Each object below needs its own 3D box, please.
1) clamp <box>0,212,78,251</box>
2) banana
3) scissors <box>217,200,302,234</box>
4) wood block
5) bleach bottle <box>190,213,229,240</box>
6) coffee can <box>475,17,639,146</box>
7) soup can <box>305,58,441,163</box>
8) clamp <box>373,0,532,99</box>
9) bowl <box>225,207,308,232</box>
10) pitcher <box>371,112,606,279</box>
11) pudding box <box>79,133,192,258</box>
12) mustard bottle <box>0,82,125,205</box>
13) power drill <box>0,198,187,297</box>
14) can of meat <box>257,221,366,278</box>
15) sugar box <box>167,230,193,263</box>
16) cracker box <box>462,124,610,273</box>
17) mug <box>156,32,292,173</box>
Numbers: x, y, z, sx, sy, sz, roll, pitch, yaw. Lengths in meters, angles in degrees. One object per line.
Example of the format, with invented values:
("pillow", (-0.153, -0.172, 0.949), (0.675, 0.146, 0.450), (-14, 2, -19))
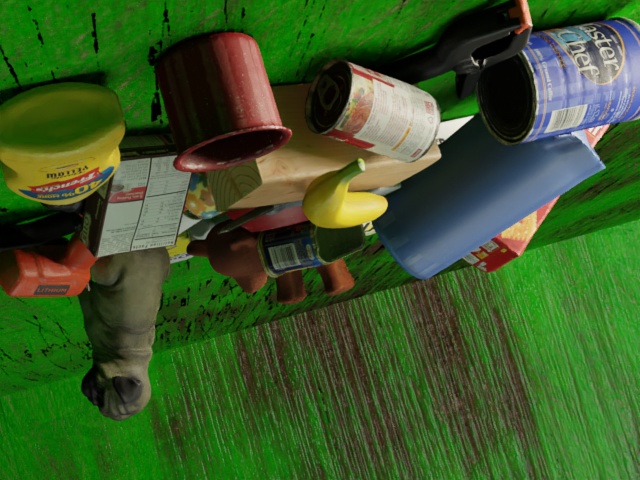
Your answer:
("clamp", (-0.328, 0.000, 1.159), (0.209, 0.036, 0.165), (-12, 168, -43))
("banana", (0.022, -0.033, 0.983), (0.069, 0.037, 0.197), (-14, 172, 7))
("scissors", (-0.026, -0.034, 1.035), (0.096, 0.016, 0.201), (8, -159, 9))
("wood block", (-0.001, -0.092, 1.006), (0.205, 0.091, 0.090), (-11, 170, -34))
("bleach bottle", (-0.092, -0.011, 1.453), (0.103, 0.068, 0.250), (-25, 166, 22))
("coffee can", (0.234, -0.153, 1.021), (0.140, 0.103, 0.103), (-13, 171, -21))
("soup can", (0.047, -0.112, 0.940), (0.102, 0.068, 0.069), (15, 154, -33))
("clamp", (0.136, -0.166, 0.962), (0.120, 0.039, 0.172), (-7, 171, -41))
("bowl", (-0.042, -0.047, 1.212), (0.162, 0.055, 0.162), (-13, -174, 1))
("pitcher", (0.179, -0.066, 1.177), (0.243, 0.145, 0.149), (-37, 134, 16))
("pudding box", (-0.169, -0.042, 0.993), (0.089, 0.039, 0.114), (-10, 132, -39))
("mustard bottle", (-0.211, -0.069, 0.868), (0.096, 0.058, 0.192), (-15, 172, -15))
("power drill", (-0.247, -0.010, 1.074), (0.188, 0.057, 0.184), (-36, 156, 31))
("can of meat", (-0.008, 0.001, 1.236), (0.084, 0.057, 0.101), (-11, -173, 38))
("sugar box", (-0.212, 0.003, 1.362), (0.093, 0.048, 0.176), (-15, 170, -5))
("cracker box", (0.267, -0.066, 1.369), (0.213, 0.072, 0.164), (-53, 178, -11))
("mug", (-0.074, -0.104, 0.822), (0.093, 0.081, 0.117), (-18, 171, 12))
